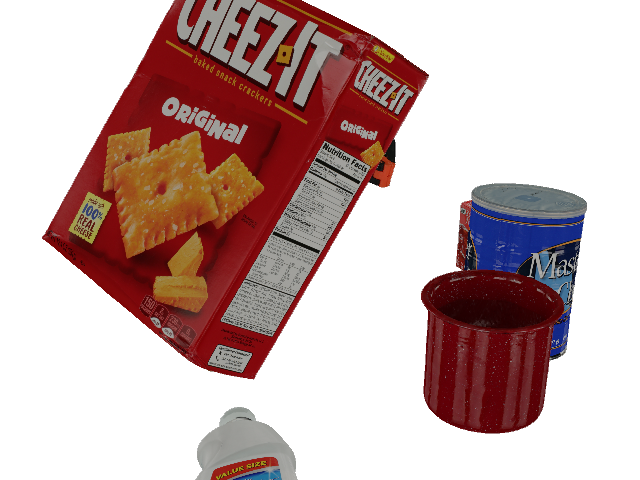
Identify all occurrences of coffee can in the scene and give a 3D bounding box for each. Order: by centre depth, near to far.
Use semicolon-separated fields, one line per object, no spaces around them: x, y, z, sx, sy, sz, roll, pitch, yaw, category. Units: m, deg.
0.182;0.027;0.976;0.103;0.140;0.103;4;16;-1;coffee can

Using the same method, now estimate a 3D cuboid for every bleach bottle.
-0.061;0.210;0.769;0.102;0.068;0.251;-6;30;-5;bleach bottle

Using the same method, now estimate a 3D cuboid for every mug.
0.112;0.070;0.724;0.093;0.081;0.117;1;23;1;mug

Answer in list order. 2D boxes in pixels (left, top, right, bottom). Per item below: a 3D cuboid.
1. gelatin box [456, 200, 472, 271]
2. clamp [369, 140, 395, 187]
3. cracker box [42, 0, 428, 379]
0.197;0.005;1.270;0.030;0.089;0.073;-16;32;-30;gelatin box
0.013;-0.112;1.088;0.120;0.039;0.172;-12;40;-20;clamp
-0.060;-0.049;0.656;0.164;0.214;0.072;34;7;37;cracker box
